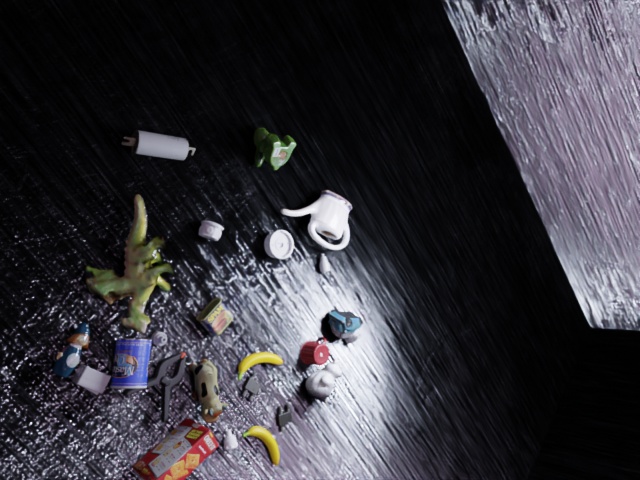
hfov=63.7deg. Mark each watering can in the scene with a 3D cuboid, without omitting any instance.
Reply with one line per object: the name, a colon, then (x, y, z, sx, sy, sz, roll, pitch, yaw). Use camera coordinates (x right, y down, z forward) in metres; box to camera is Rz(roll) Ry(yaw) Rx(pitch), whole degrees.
watering can: (0.006, -0.104, 2.071, 0.343, 0.103, 0.228, 35, 63, -31)

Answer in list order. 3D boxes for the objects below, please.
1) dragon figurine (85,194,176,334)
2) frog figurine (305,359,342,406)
dragon figurine: (-0.590, 0.083, 1.574, 0.245, 0.121, 0.411, -21, 89, -31)
frog figurine: (0.018, 0.528, 1.974, 0.122, 0.137, 0.160, 23, 89, -6)
